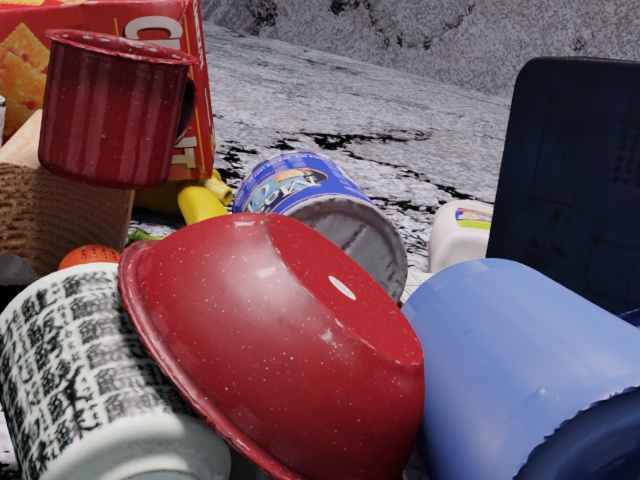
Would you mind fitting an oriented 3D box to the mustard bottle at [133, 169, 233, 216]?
[{"bbox_3d":[-0.163,-0.064,0.985,0.192,0.058,0.096,19,22,26],"label":"mustard bottle"}]

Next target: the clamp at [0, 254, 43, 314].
[{"bbox_3d":[-0.178,0.034,0.570,0.120,0.039,0.171,-13,17,-11],"label":"clamp"}]

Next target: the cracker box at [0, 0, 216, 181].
[{"bbox_3d":[-0.200,-0.125,0.878,0.213,0.164,0.072,-4,33,0],"label":"cracker box"}]

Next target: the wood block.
[{"bbox_3d":[-0.180,-0.027,0.765,0.090,0.091,0.206,10,14,-9],"label":"wood block"}]

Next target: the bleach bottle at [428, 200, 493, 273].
[{"bbox_3d":[0.135,0.004,0.945,0.102,0.068,0.251,12,12,-3],"label":"bleach bottle"}]

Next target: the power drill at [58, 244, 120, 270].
[{"bbox_3d":[-0.053,0.057,0.603,0.187,0.057,0.184,7,20,-20],"label":"power drill"}]

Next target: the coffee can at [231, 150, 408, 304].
[{"bbox_3d":[-0.005,0.001,0.757,0.102,0.103,0.140,8,16,-14],"label":"coffee can"}]

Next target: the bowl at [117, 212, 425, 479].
[{"bbox_3d":[-0.007,0.039,0.458,0.162,0.055,0.162,39,14,-13],"label":"bowl"}]

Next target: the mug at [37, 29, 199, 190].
[{"bbox_3d":[-0.120,-0.080,0.662,0.093,0.081,0.117,20,16,29],"label":"mug"}]

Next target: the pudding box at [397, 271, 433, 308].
[{"bbox_3d":[0.094,0.054,0.765,0.113,0.039,0.090,5,15,-14],"label":"pudding box"}]

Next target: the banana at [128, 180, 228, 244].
[{"bbox_3d":[-0.096,-0.010,0.837,0.069,0.037,0.197,43,10,-7],"label":"banana"}]

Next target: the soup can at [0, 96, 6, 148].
[{"bbox_3d":[-0.272,-0.059,0.792,0.068,0.102,0.068,10,15,-3],"label":"soup can"}]

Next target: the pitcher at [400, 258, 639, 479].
[{"bbox_3d":[0.114,0.081,0.480,0.149,0.145,0.243,10,11,-10],"label":"pitcher"}]
